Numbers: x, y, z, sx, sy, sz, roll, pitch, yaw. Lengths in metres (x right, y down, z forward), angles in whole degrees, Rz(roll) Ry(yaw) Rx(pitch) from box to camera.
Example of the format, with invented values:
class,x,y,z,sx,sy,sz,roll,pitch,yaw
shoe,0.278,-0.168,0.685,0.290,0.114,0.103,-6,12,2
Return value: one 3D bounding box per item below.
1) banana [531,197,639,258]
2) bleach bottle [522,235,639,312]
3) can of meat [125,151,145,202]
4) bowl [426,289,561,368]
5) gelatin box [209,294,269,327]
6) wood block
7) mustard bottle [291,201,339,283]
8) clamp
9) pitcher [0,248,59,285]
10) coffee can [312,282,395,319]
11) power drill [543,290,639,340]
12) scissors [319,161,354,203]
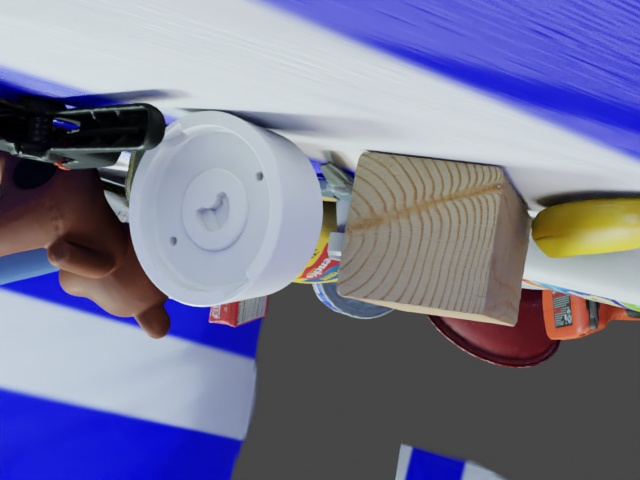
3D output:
class,x,y,z,sx,sy,sz,roll,pitch,yaw
banana,0.180,-0.009,0.707,0.069,0.037,0.198,-7,177,0
bleach bottle,0.222,0.022,0.858,0.251,0.068,0.102,10,177,34
can of meat,-0.066,-0.037,0.707,0.102,0.057,0.084,9,179,9
bowl,0.182,0.050,1.079,0.162,0.055,0.162,14,-140,-12
gelatin box,-0.075,0.041,1.022,0.030,0.073,0.089,8,-175,17
wood block,0.085,0.006,0.724,0.091,0.090,0.206,8,176,17
mustard bottle,-0.006,0.002,0.972,0.096,0.058,0.191,-40,151,26
clamp,-0.160,-0.065,0.640,0.164,0.036,0.210,9,177,3
pitcher,-0.312,-0.021,0.892,0.145,0.149,0.242,-17,177,29
coffee can,0.044,0.036,1.210,0.102,0.103,0.140,9,177,-3
power drill,0.303,0.056,0.967,0.187,0.057,0.184,-5,170,-4
scissors,-0.001,-0.042,0.776,0.096,0.016,0.201,7,176,22
